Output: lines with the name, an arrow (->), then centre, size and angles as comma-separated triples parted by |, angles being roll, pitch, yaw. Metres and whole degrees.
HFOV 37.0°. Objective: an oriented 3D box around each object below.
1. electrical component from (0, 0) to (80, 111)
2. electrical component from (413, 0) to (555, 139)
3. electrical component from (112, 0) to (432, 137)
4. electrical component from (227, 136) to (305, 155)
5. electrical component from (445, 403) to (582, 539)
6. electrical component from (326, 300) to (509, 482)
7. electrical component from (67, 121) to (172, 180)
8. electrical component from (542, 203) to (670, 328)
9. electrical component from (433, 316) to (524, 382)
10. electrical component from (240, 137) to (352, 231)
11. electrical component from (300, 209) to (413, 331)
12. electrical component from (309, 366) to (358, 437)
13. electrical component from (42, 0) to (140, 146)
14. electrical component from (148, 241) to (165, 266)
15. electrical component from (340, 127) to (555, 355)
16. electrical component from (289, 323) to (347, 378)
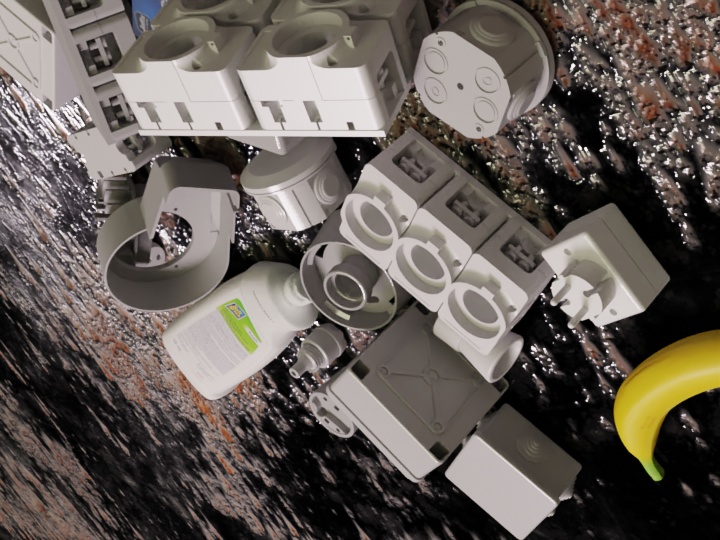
electrical component -> -0.301, -0.224, 1.001 | 0.109, 0.056, 0.108 | 40, 146, 12
electrical component -> 0.077, -0.127, 0.678 | 0.080, 0.051, 0.080 | 29, 142, 26
electrical component -> -0.058, -0.145, 0.711 | 0.186, 0.105, 0.060 | 4, 138, 26
electrical component -> -0.062, -0.127, 0.794 | 0.062, 0.096, 0.061 | 21, 142, 34
electrical component -> 0.132, 0.172, 0.922 | 0.100, 0.048, 0.099 | 40, 146, 12
electrical component -> 0.048, 0.097, 0.887 | 0.108, 0.109, 0.056 | 46, 144, 4
electrical component -> -0.225, -0.124, 1.016 | 0.089, 0.056, 0.050 | -3, 122, 50
electrical component -> 0.152, 0.008, 0.707 | 0.065, 0.077, 0.047 | 52, 146, -6
electrical component -> 0.091, 0.053, 0.855 | 0.065, 0.044, 0.044 | 36, 145, 25
electrical component -> -0.050, -0.072, 0.853 | 0.080, 0.080, 0.051 | 7, 134, 45
electrical component -> 0.000, 0.000, 0.904 | 0.099, 0.064, 0.099 | 17, 131, 20
electrical component -> -0.013, 0.126, 1.039 | 0.055, 0.047, 0.055 | 29, 142, 26
electrical component -> -0.219, -0.195, 0.909 | 0.089, 0.062, 0.150 | 45, 156, 57
electrical component -> -0.244, -0.017, 1.156 | 0.055, 0.045, 0.045 | 27, 141, 28
electrical component -> 0.063, -0.018, 0.795 | 0.150, 0.062, 0.089 | 41, 146, 11
electrical component -> -0.042, 0.079, 1.011 | 0.035, 0.061, 0.035 | 29, 142, 26
